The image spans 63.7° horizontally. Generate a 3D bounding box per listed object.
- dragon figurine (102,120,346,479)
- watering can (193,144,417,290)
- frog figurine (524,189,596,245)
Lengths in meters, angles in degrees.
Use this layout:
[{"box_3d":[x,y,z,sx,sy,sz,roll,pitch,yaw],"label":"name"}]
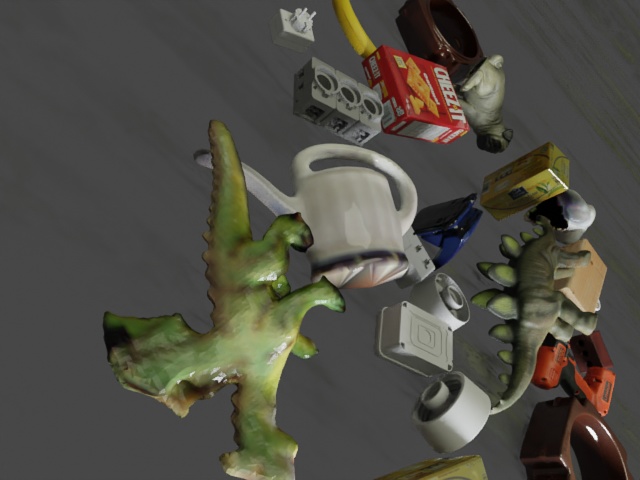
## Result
[{"box_3d":[-0.116,0.072,0.573,0.246,0.120,0.412,-26,84,-37],"label":"dragon figurine"},{"box_3d":[0.002,-0.037,0.733,0.348,0.102,0.228,-2,69,-27],"label":"watering can"},{"box_3d":[0.572,-0.054,1.196,0.159,0.136,0.124,13,76,-34],"label":"frog figurine"}]
